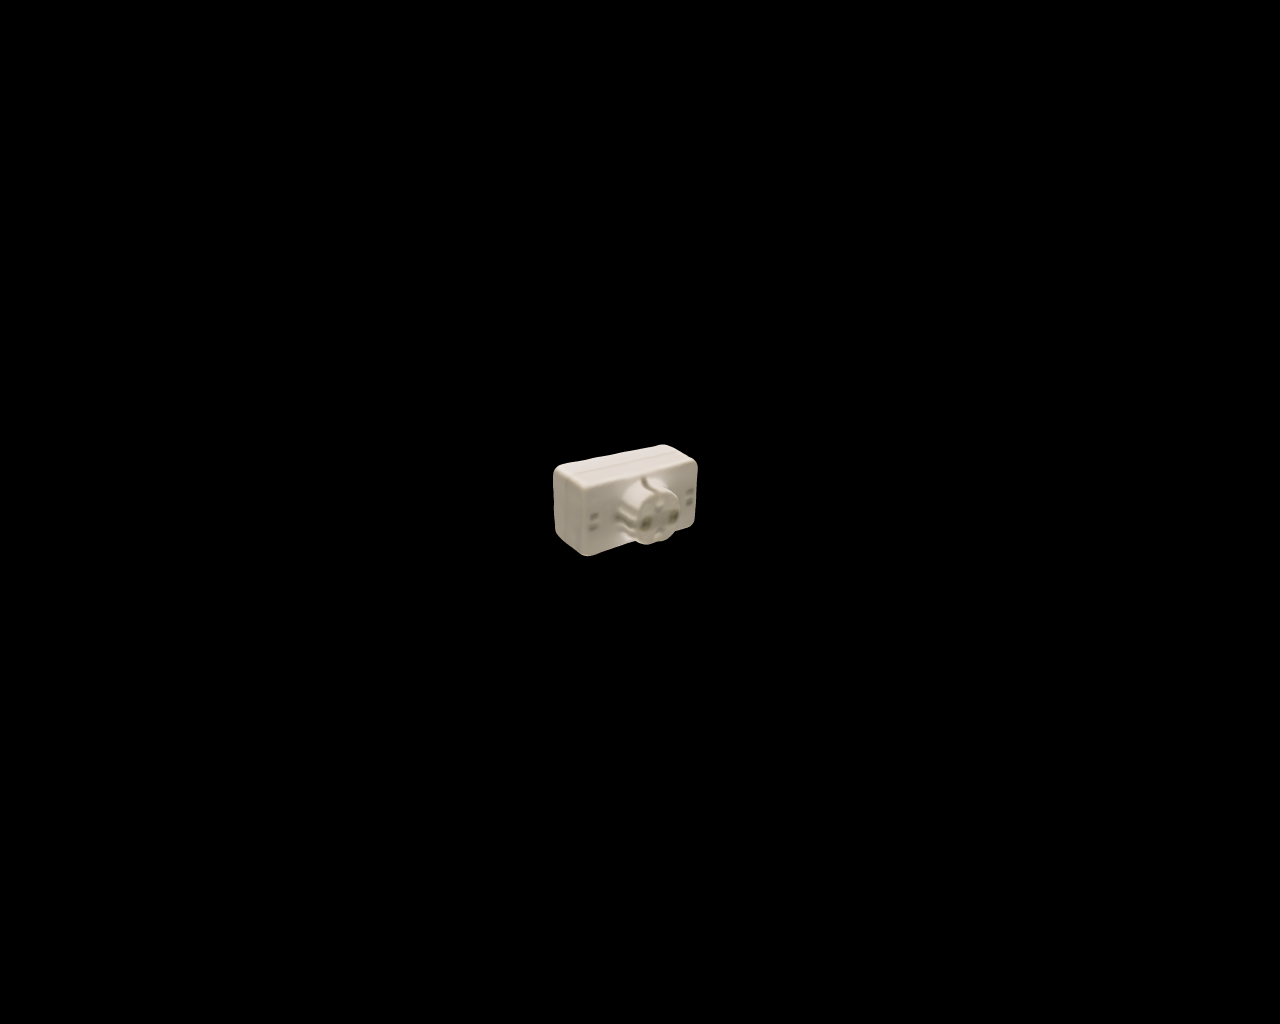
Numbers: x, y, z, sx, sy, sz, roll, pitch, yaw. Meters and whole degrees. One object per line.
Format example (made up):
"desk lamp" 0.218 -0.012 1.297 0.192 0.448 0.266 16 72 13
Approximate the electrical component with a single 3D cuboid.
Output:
"electrical component" 0.001 -0.003 0.650 0.083 0.047 0.076 -14 27 -29
